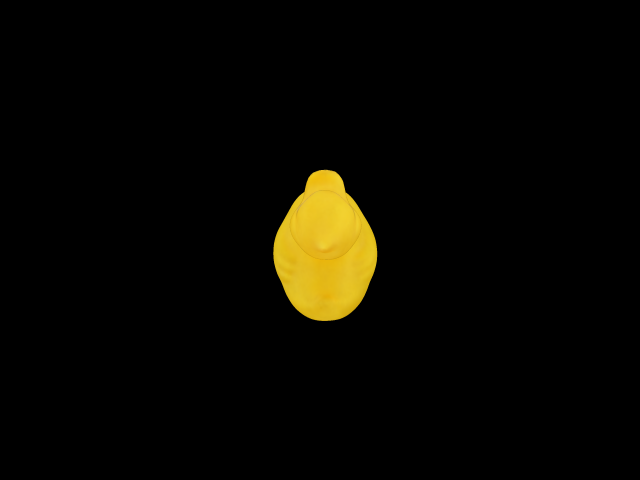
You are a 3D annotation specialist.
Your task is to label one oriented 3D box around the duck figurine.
[{"bbox_3d":[0.004,0.001,0.400,0.077,0.086,0.104,0,74,0],"label":"duck figurine"}]
